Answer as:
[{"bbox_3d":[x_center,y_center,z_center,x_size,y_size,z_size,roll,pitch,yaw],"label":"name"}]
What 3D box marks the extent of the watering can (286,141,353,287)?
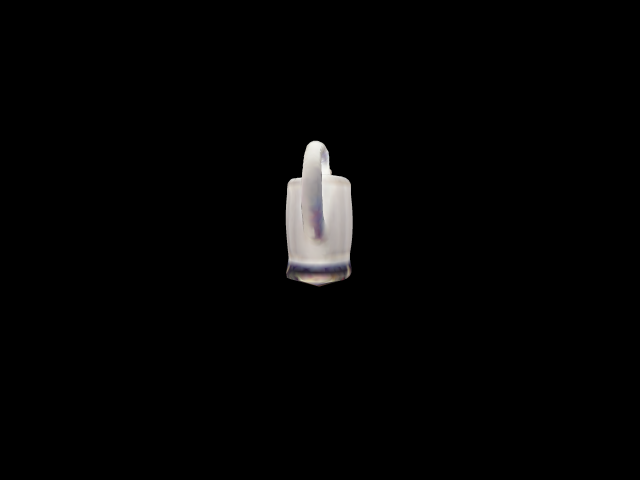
[{"bbox_3d":[0.003,-0.043,0.850,0.104,0.224,0.348,0,2,5],"label":"watering can"}]
